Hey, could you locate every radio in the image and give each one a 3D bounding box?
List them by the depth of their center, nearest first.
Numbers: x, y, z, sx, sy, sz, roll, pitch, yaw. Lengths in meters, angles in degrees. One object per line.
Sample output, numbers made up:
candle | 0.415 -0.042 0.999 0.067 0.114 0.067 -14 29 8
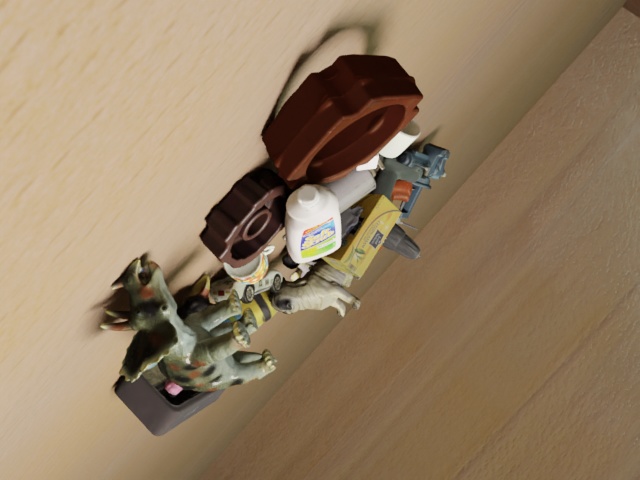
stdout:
radio | -0.282 0.286 1.074 0.073 0.131 0.229 -51 166 18

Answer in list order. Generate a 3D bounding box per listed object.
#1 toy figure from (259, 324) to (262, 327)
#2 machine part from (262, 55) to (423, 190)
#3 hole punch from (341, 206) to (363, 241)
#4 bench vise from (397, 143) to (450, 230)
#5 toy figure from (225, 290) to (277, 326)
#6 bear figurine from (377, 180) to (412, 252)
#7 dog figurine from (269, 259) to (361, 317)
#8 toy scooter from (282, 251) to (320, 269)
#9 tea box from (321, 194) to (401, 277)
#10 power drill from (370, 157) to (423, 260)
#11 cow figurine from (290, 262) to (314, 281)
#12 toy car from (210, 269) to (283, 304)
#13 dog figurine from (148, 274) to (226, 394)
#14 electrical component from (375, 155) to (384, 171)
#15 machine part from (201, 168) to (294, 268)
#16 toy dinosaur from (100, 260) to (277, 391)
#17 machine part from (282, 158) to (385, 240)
toy figure | -0.146 0.176 1.356 0.154 0.058 0.064 -45 128 -3
machine part | 0.031 -0.169 0.774 0.201 0.087 0.201 -22 164 -48
hole punch | 0.007 -0.038 1.109 0.142 0.116 0.092 -46 174 -4
bench vise | 0.266 -0.156 1.506 0.223 0.129 0.240 -2 116 -61
toy figure | -0.172 0.173 1.186 0.180 0.089 0.082 -43 171 -30
bear figurine | 0.164 -0.055 1.368 0.120 0.132 0.195 63 29 -78
dog figurine | -0.016 0.085 1.200 0.190 0.172 0.121 12 144 -21
toy scooter | -0.003 -0.004 1.251 0.184 0.075 0.135 -21 151 -52
tea box | 0.084 -0.013 1.140 0.169 0.068 0.098 -56 -153 -14
power drill | 0.165 -0.085 1.261 0.207 0.232 0.086 -62 174 -13
cow figurine | -0.014 0.082 1.402 0.068 0.098 0.167 -32 160 -31
toy car | -0.143 0.089 1.072 0.074 0.056 0.201 -5 -176 23
dog figurine | -0.220 0.167 0.986 0.219 0.109 0.191 -55 159 18
electrical component | 0.089 -0.162 1.156 0.102 0.045 0.078 -48 138 -10
machine part | -0.111 -0.035 0.864 0.179 0.056 0.179 -45 165 -15
toy dinosaur | -0.188 0.181 0.855 0.192 0.131 0.404 -20 146 -2
machine part | 0.020 -0.084 1.030 0.243 0.079 0.079 -36 165 -4
